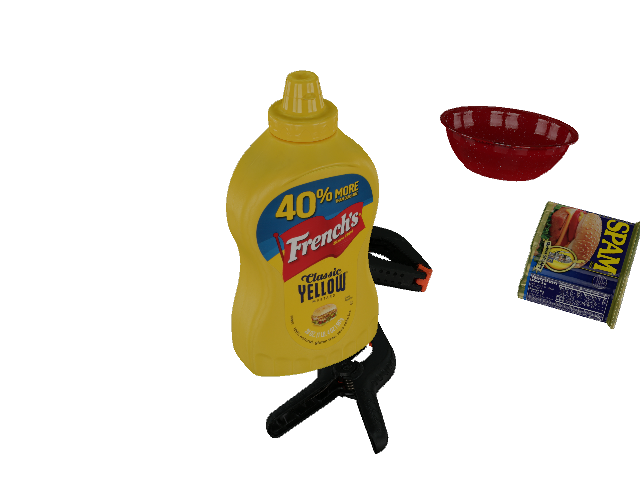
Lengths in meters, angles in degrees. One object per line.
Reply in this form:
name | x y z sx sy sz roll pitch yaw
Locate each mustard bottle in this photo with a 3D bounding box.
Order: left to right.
mustard bottle | -0.010 -0.012 0.656 0.096 0.192 0.058 -14 33 -22

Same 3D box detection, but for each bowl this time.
bowl | 0.217 -0.111 1.253 0.162 0.055 0.162 5 23 -2

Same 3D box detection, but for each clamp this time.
clamp | 0.031 0.005 1.262 0.210 0.036 0.164 32 39 23
clamp | 0.035 0.142 1.046 0.120 0.039 0.171 15 46 24

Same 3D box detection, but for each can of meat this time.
can of meat | 0.222 0.018 0.913 0.084 0.057 0.102 16 45 16
